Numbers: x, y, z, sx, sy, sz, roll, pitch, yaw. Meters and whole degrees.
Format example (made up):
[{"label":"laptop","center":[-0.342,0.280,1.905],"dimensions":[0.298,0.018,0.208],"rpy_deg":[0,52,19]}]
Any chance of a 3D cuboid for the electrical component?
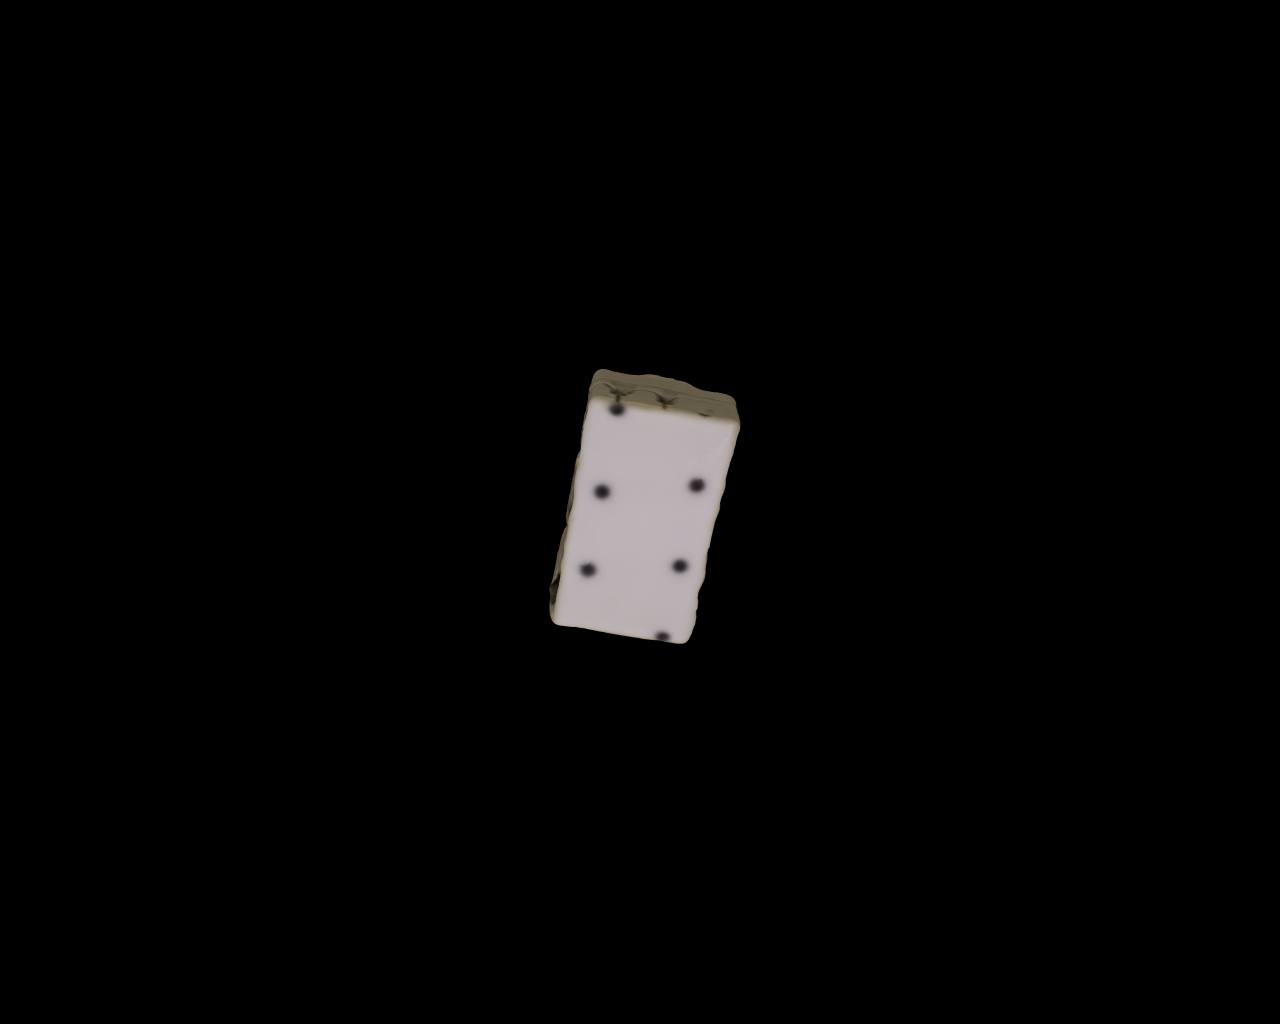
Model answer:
[{"label":"electrical component","center":[0.001,-0.003,0.650],"dimensions":[0.089,0.150,0.062],"rpy_deg":[11,24,-5]}]
